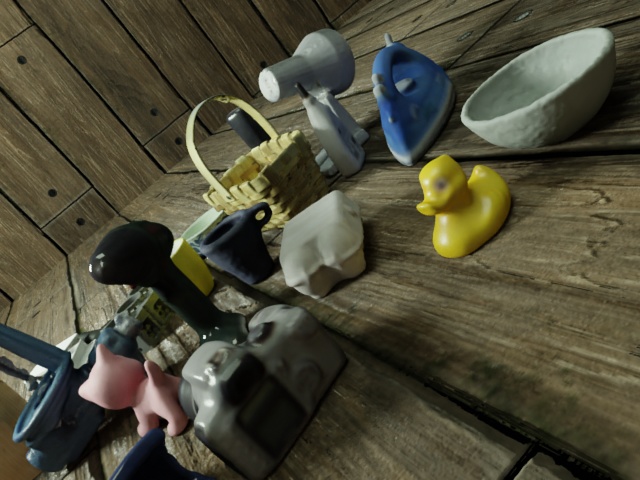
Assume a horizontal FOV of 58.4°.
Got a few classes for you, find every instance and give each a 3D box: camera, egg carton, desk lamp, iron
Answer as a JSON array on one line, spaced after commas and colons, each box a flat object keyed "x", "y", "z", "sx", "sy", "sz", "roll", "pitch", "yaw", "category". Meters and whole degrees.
[{"x": -0.074, "y": 0.126, "z": 0.533, "sx": 0.136, "sy": 0.101, "sz": 0.143, "roll": -9, "pitch": 36, "yaw": 53, "category": "camera"}, {"x": 0.006, "y": 0.003, "z": 0.703, "sx": 0.107, "sy": 0.069, "sz": 0.150, "roll": -33, "pitch": 21, "yaw": 14, "category": "egg carton"}, {"x": -0.003, "y": -0.254, "z": 1.051, "sx": 0.117, "sy": 0.214, "sz": 0.203, "roll": -8, "pitch": 36, "yaw": 53, "category": "desk lamp"}, {"x": 0.125, "y": -0.231, "z": 0.894, "sx": 0.118, "sy": 0.142, "sz": 0.258, "roll": -26, "pitch": 24, "yaw": 30, "category": "iron"}]

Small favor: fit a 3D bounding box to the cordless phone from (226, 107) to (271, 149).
[{"x": -0.135, "y": -0.165, "z": 1.125, "sx": 0.147, "sy": 0.185, "sz": 0.094, "roll": -26, "pitch": 24, "yaw": 29, "category": "cordless phone"}]

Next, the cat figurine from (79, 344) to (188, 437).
[{"x": -0.212, "y": 0.166, "z": 0.655, "sx": 0.127, "sy": 0.118, "sz": 0.067, "roll": -21, "pitch": 27, "yaw": 38, "category": "cat figurine"}]

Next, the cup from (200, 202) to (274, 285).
[{"x": -0.101, "y": 0.009, "z": 0.834, "sx": 0.118, "sy": 0.095, "sz": 0.091, "roll": -39, "pitch": 21, "yaw": -2, "category": "cup"}]

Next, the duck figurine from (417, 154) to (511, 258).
[{"x": 0.135, "y": -0.046, "z": 0.567, "sx": 0.105, "sy": 0.086, "sz": 0.077, "roll": -48, "pitch": 23, "yaw": -24, "category": "duck figurine"}]

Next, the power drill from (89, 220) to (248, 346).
[{"x": -0.179, "y": 0.061, "z": 0.690, "sx": 0.075, "sy": 0.209, "sz": 0.229, "roll": -38, "pitch": 21, "yaw": 0, "category": "power drill"}]

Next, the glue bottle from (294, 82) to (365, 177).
[{"x": 0.012, "y": -0.189, "z": 0.948, "sx": 0.037, "sy": 0.173, "sz": 0.078, "roll": -27, "pitch": 23, "yaw": 27, "category": "glue bottle"}]

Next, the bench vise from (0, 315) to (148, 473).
[{"x": -0.338, "y": 0.158, "z": 0.734, "sx": 0.121, "sy": 0.220, "sz": 0.208, "roll": -7, "pitch": 37, "yaw": 54, "category": "bench vise"}]

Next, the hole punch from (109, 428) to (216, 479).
[{"x": -0.161, "y": 0.226, "z": 0.482, "sx": 0.100, "sy": 0.091, "sz": 0.109, "roll": -21, "pitch": 27, "yaw": 39, "category": "hole punch"}]

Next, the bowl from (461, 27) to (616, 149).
[{"x": 0.244, "y": -0.150, "z": 0.620, "sx": 0.167, "sy": 0.075, "sz": 0.167, "roll": -33, "pitch": 21, "yaw": 15, "category": "bowl"}]
